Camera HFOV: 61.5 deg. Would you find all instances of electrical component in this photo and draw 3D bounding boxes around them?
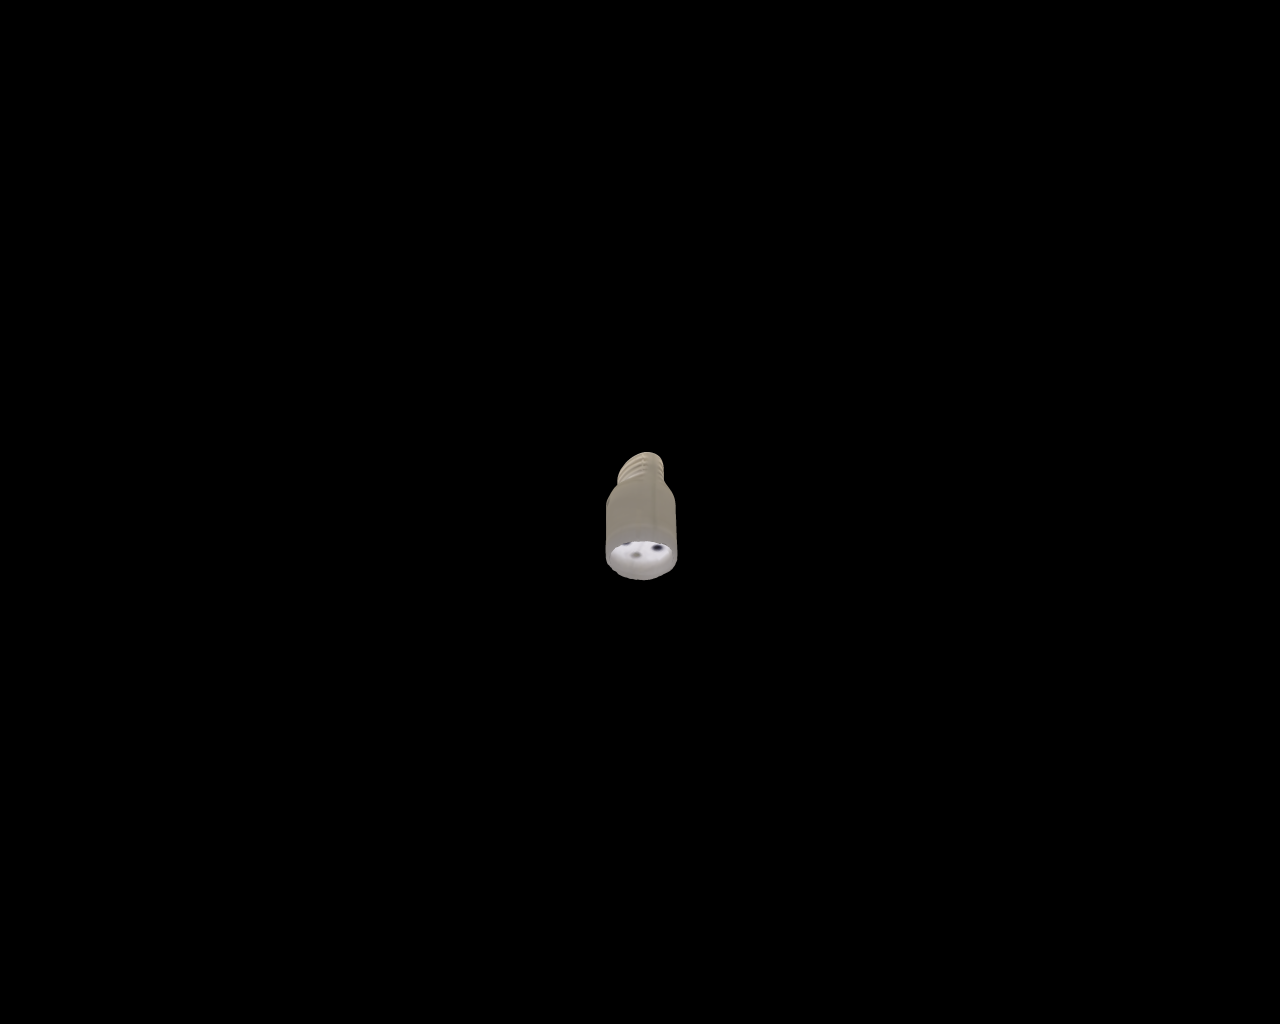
[{"bbox_3d":[0.001,-0.003,0.650,0.043,0.081,0.043,0,-38,0],"label":"electrical component"}]
